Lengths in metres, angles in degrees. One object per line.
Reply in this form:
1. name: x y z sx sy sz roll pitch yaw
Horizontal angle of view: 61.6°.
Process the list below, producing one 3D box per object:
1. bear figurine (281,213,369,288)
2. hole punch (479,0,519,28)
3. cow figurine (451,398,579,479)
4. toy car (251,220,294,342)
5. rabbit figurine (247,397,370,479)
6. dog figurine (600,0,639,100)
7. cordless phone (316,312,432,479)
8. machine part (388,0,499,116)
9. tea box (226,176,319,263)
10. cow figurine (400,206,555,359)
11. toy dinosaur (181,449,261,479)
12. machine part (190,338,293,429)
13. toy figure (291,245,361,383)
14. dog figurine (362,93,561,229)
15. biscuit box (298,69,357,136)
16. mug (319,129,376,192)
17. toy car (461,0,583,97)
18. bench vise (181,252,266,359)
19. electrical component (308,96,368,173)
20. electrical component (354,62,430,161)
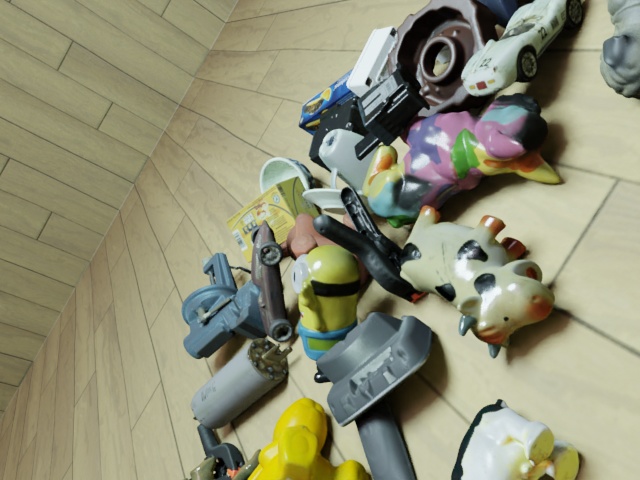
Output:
1. bear figurine: -0.001 0.001 0.820 0.120 0.131 0.196 -23 34 -11
2. hole punch: 0.250 -0.362 0.750 0.092 0.115 0.142 -56 28 25
3. cow figurine: 0.139 0.224 0.461 0.167 0.068 0.098 -60 24 -5
4. toy car: -0.081 0.068 0.853 0.089 0.053 0.201 -118 19 -63
5. rabbit figurine: -0.022 0.275 0.656 0.162 0.122 0.173 -60 14 21
6. dog figurine: 0.303 -0.252 0.518 0.121 0.172 0.190 -25 37 62
7. cordless phone: 0.082 0.186 0.594 0.146 0.088 0.184 -45 44 26
8. machine part: 0.176 -0.254 0.765 0.179 0.056 0.179 1 92 49
9. tea box: -0.088 -0.035 0.992 0.170 0.098 0.068 -27 0 43
10. cow figurine: 0.158 0.040 0.573 0.127 0.085 0.195 -58 31 -7
11. toy dinosaur: -0.140 0.403 0.574 0.105 0.198 0.471 -45 1 27
12. machine part: -0.132 0.233 0.865 0.243 0.079 0.079 -43 34 28
13. toy figure: 0.013 0.094 0.697 0.082 0.089 0.180 -147 45 -65
14. dog figurine: 0.168 -0.086 0.646 0.191 0.108 0.219 -61 32 0
15. biscuit box: 0.043 -0.266 1.036 0.203 0.062 0.059 -23 48 48
16. mug: 0.047 -0.120 0.858 0.109 0.107 0.081 -62 28 -5
17. toy car: 0.250 -0.244 0.657 0.202 0.056 0.074 -48 24 -21
18. bench vise: -0.179 0.099 1.012 0.223 0.128 0.241 -50 38 21
19. electrical component: 0.035 -0.191 0.989 0.134 0.058 0.115 -24 45 47
20. electrical component: 0.078 -0.159 0.685 0.119 0.047 0.075 -37 34 28
